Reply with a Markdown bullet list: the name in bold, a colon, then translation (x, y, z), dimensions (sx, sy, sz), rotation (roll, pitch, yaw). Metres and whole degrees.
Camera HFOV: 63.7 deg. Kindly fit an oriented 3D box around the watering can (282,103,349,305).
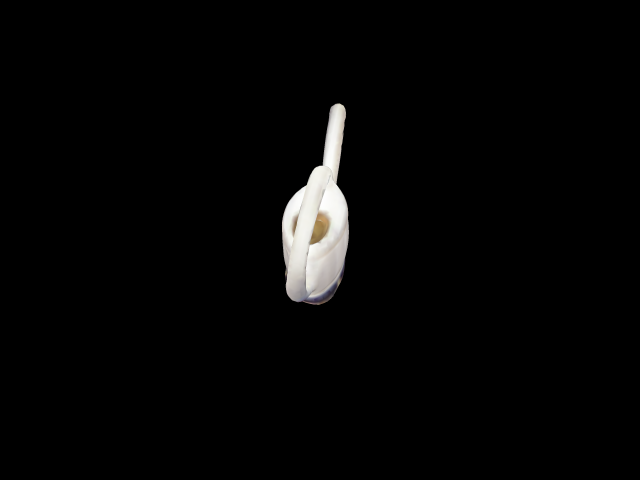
- **watering can**: translation (0.003, -0.043, 0.850), dimensions (0.104, 0.356, 0.219), rotation (10, -35, 7)
